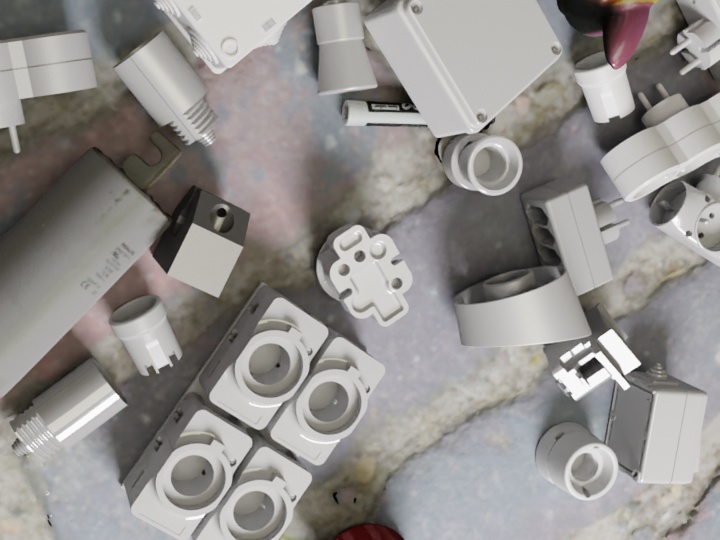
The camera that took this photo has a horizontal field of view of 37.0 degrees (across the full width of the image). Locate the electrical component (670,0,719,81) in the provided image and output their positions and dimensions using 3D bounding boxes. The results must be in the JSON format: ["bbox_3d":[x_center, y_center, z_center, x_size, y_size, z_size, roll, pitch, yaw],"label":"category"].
[{"bbox_3d":[0.283,-0.187,0.866,0.076,0.047,0.083,-36,109,-9],"label":"electrical component"}]

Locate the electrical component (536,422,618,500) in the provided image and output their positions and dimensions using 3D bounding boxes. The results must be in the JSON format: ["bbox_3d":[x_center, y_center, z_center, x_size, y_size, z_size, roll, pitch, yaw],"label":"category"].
[{"bbox_3d":[0.182,0.160,0.898,0.055,0.047,0.055,-3,101,-17],"label":"electrical component"}]

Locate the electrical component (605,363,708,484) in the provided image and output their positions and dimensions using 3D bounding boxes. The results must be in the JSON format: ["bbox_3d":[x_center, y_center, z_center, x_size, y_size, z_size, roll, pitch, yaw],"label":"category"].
[{"bbox_3d":[0.252,0.126,0.907,0.061,0.062,0.096,5,98,-19],"label":"electrical component"}]

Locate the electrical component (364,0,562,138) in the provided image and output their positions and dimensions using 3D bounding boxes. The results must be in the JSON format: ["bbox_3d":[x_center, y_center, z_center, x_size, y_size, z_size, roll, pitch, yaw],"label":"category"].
[{"bbox_3d":[0.077,-0.170,0.785,0.109,0.056,0.108,-43,110,-24],"label":"electrical component"}]

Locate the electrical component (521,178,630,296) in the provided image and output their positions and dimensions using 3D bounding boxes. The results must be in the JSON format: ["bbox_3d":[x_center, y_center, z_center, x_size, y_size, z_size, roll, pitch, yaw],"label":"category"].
[{"bbox_3d":[0.182,-0.034,0.862,0.076,0.047,0.083,-23,106,-13],"label":"electrical component"}]

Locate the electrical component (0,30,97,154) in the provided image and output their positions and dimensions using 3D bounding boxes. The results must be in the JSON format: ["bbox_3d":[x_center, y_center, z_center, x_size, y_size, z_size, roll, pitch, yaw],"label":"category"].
[{"bbox_3d":[-0.243,-0.111,0.707,0.138,0.052,0.073,-12,103,-16],"label":"electrical component"}]

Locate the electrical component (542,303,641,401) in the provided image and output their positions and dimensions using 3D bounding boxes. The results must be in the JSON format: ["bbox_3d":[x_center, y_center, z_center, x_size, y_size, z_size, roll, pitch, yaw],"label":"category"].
[{"bbox_3d":[0.185,0.068,0.872,0.064,0.081,0.042,-36,110,15],"label":"electrical component"}]

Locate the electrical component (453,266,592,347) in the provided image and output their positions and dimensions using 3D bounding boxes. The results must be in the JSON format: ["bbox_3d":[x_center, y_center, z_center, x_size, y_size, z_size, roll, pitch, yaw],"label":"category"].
[{"bbox_3d":[0.123,0.035,0.831,0.099,0.099,0.064,-19,99,-14],"label":"electrical component"}]

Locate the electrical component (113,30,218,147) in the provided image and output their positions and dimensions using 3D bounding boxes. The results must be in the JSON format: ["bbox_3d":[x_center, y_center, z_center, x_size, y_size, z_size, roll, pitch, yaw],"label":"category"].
[{"bbox_3d":[-0.129,-0.120,0.747,0.043,0.043,0.081,-40,109,-7],"label":"electrical component"}]

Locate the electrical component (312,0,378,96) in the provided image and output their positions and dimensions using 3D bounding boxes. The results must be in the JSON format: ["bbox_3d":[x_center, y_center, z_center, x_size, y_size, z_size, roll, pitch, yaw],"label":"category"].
[{"bbox_3d":[-0.013,-0.162,0.779,0.044,0.044,0.065,-10,98,-16],"label":"electrical component"}]

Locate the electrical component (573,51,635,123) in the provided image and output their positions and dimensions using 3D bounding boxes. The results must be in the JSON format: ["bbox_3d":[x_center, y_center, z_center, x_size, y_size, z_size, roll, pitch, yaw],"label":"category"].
[{"bbox_3d":[0.194,-0.145,0.850,0.040,0.040,0.046,-29,113,-11],"label":"electrical component"}]

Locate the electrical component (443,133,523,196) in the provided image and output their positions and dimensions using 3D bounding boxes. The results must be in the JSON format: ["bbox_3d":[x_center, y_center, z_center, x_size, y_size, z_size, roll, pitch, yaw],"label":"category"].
[{"bbox_3d":[0.092,-0.082,0.820,0.045,0.055,0.045,-3,101,-17],"label":"electrical component"}]

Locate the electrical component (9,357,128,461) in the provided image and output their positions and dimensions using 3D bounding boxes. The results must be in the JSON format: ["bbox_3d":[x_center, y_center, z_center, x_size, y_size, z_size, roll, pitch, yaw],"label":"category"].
[{"bbox_3d":[-0.211,0.103,0.762,0.081,0.043,0.043,-37,109,-8],"label":"electrical component"}]

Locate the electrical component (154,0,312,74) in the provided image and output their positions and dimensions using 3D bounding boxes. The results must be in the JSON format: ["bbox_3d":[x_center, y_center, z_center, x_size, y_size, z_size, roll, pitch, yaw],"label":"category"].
[{"bbox_3d":[-0.090,-0.196,0.743,0.100,0.048,0.099,-41,109,-8],"label":"electrical component"}]

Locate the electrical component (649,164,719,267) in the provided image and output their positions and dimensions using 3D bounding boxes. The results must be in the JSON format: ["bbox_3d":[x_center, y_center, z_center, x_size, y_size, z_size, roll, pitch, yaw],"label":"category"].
[{"bbox_3d":[0.293,-0.054,0.896,0.077,0.044,0.079,28,90,-20],"label":"electrical component"}]

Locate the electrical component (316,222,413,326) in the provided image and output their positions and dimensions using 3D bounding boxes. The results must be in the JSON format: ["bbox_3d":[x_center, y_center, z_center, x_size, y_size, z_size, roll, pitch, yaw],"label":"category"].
[{"bbox_3d":[0.000,0.000,0.804,0.058,0.057,0.078,-34,108,-9],"label":"electrical component"}]

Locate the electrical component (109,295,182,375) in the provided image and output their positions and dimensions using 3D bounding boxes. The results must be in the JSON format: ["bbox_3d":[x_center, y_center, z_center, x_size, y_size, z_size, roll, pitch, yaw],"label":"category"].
[{"bbox_3d":[-0.153,0.047,0.774,0.040,0.040,0.046,-27,113,-12],"label":"electrical component"}]

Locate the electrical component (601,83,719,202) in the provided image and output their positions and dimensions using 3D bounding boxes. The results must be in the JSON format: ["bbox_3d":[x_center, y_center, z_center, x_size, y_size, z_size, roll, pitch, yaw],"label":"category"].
[{"bbox_3d":[0.253,-0.117,0.868,0.138,0.052,0.073,-26,77,-14],"label":"electrical component"}]

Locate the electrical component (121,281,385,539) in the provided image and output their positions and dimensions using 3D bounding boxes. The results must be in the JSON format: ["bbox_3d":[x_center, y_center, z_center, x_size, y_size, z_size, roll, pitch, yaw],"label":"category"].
[{"bbox_3d":[-0.078,0.118,0.799,0.105,0.060,0.186,35,88,-20],"label":"electrical component"}]
